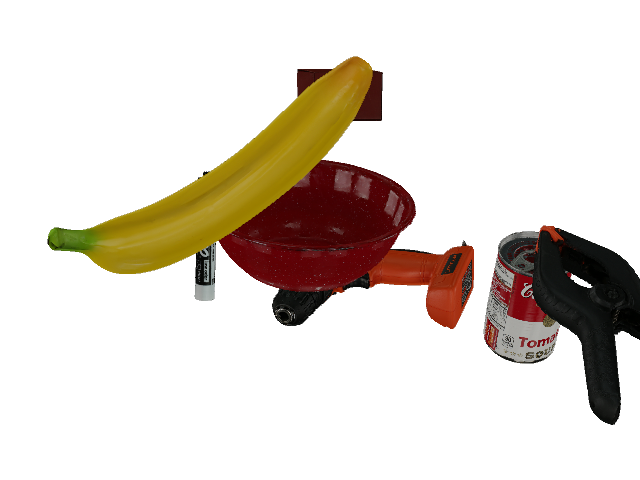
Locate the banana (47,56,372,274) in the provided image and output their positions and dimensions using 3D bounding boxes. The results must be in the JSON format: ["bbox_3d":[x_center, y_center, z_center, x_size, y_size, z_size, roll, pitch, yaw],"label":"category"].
[{"bbox_3d":[-0.052,-0.032,0.596,0.197,0.037,0.069,-32,-17,-3],"label":"banana"}]

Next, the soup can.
[{"bbox_3d":[0.187,0.052,0.967,0.068,0.102,0.068,2,34,-2],"label":"soup can"}]

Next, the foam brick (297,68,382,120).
[{"bbox_3d":[0.020,-0.151,1.105,0.078,0.051,0.053,-3,13,-19],"label":"foam brick"}]

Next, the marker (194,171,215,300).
[{"bbox_3d":[-0.106,-0.004,0.993,0.020,0.121,0.020,3,14,-1],"label":"marker"}]

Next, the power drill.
[{"bbox_3d":[0.059,0.043,1.123,0.188,0.057,0.184,9,31,19],"label":"power drill"}]

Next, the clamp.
[{"bbox_3d":[0.213,0.051,0.750,0.120,0.039,0.171,-3,45,-19],"label":"clamp"}]

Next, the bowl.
[{"bbox_3d":[-0.011,-0.007,0.795,0.162,0.055,0.162,2,26,-1],"label":"bowl"}]
